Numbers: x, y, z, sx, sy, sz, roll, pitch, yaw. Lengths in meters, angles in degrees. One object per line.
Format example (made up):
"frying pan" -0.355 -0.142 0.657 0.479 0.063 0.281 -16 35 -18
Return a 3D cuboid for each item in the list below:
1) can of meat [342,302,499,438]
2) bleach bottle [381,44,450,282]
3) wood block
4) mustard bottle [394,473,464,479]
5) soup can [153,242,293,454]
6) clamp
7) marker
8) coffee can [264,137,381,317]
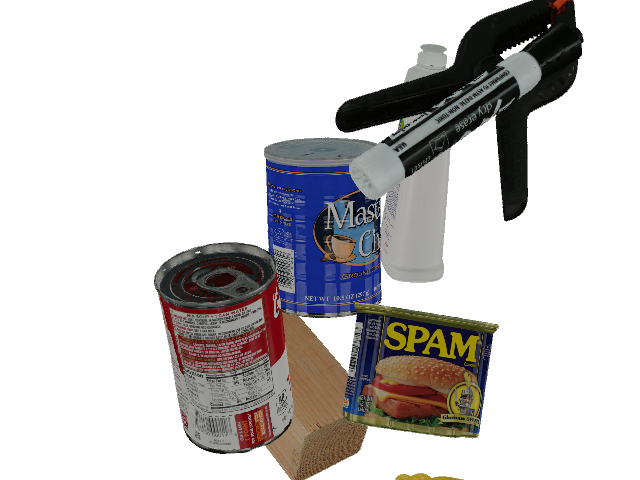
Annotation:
"can of meat" 0.070 0.093 0.763 0.102 0.084 0.057 10 -5 -11
"bleach bottle" 0.110 -0.087 1.169 0.068 0.251 0.102 0 26 -9
"wood block" -0.044 0.147 1.160 0.090 0.090 0.206 -20 51 -30
"mustard bottle" 0.124 0.249 0.896 0.096 0.058 0.192 -18 27 -27
"soup can" -0.053 0.062 0.607 0.068 0.102 0.068 -5 27 2
"clamp" 0.138 -0.112 0.812 0.165 0.209 0.036 39 -22 28
"marker" 0.064 -0.057 0.447 0.121 0.020 0.020 -35 12 -17
"coffee can" 0.003 -0.014 0.948 0.103 0.140 0.103 -1 15 0
